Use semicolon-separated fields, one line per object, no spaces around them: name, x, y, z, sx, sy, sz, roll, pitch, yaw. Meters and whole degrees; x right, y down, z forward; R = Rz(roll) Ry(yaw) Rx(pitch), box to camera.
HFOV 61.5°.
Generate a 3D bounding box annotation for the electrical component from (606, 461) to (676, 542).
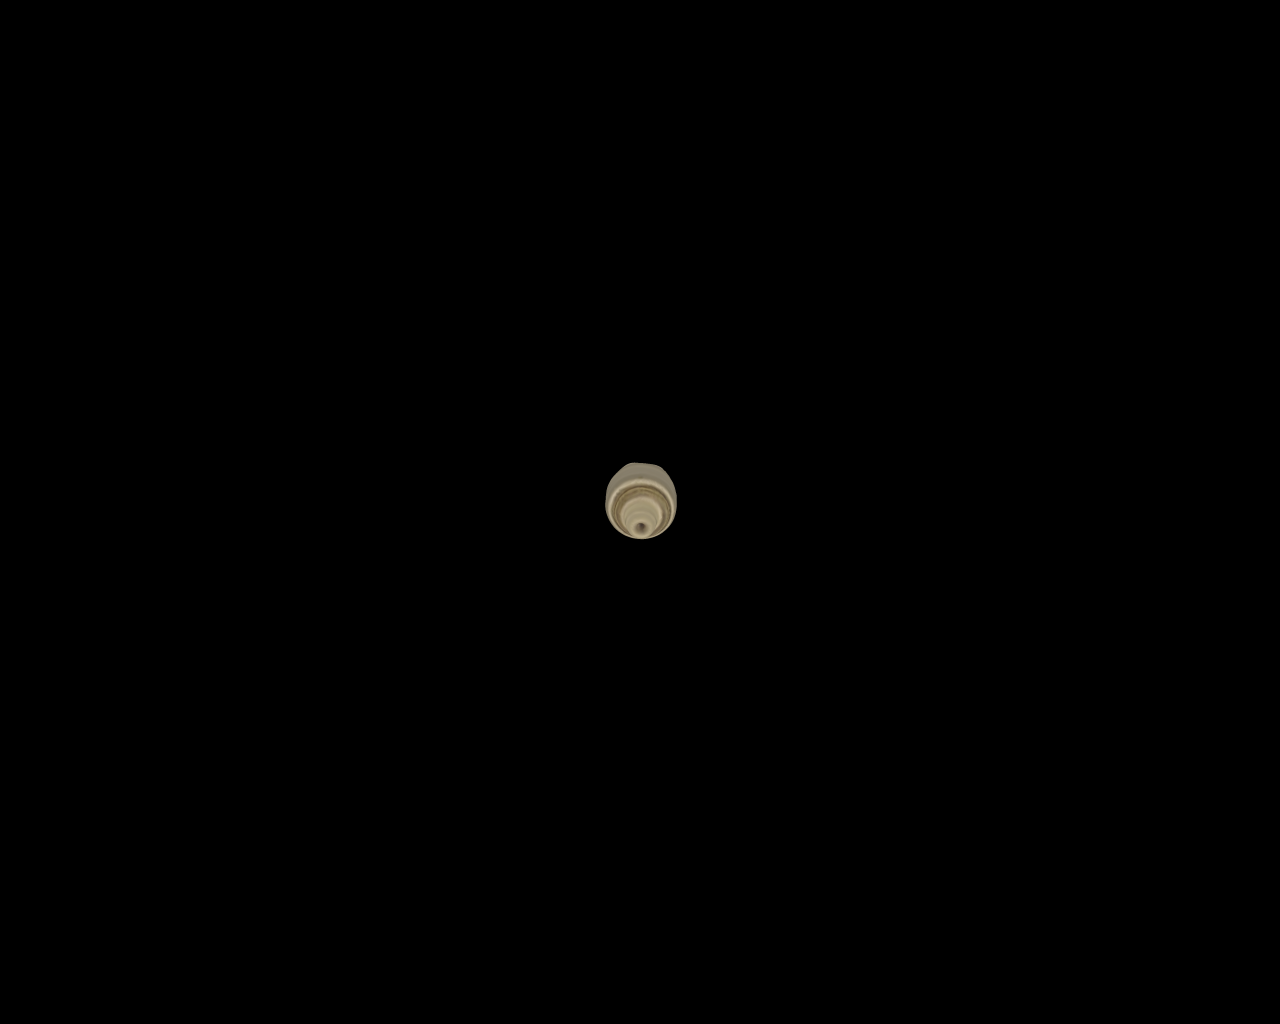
electrical component;0.001;-0.003;0.650;0.043;0.043;0.062;0;24;0
